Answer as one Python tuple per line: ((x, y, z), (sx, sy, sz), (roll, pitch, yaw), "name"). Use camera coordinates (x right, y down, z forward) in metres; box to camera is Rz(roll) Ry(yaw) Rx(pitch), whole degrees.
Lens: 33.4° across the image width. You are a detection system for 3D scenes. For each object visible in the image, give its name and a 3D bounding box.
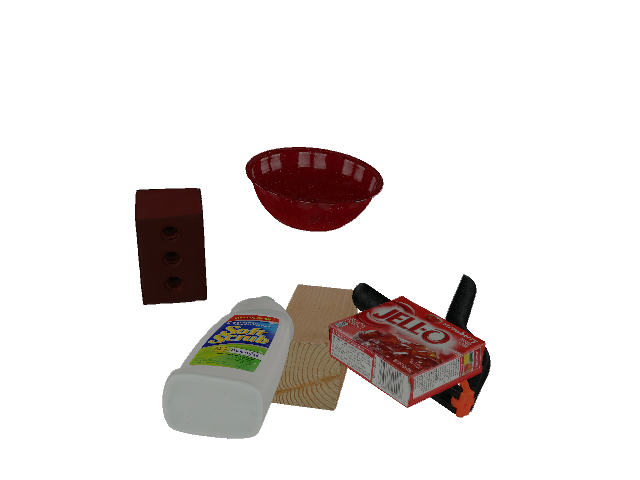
((0.112, 0.086, 0.963), (0.120, 0.039, 0.171), (-15, 42, -16), "clamp")
((0.060, 0.076, 0.762), (0.073, 0.030, 0.089), (-18, 32, -34), "gelatin box")
((-0.118, 0.004, 0.846), (0.053, 0.078, 0.051), (-4, 27, -6), "foam brick")
((-0.006, 0.138, 1.427), (0.091, 0.090, 0.206), (6, 18, 6), "wood block")
((-0.087, 0.118, 1.128), (0.102, 0.068, 0.250), (7, 20, 4), "bleach bottle")
((-0.010, -0.055, 1.248), (0.162, 0.055, 0.162), (6, 27, -3), "bowl")
